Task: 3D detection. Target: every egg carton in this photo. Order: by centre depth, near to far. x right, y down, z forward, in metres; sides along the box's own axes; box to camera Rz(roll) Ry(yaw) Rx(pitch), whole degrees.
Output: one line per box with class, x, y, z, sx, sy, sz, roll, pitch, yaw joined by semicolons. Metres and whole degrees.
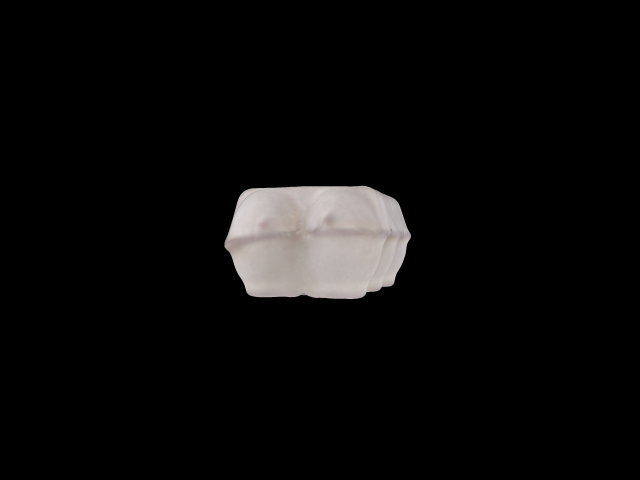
egg carton;0.004;0.001;0.400;0.107;0.069;0.151;0;0;16
